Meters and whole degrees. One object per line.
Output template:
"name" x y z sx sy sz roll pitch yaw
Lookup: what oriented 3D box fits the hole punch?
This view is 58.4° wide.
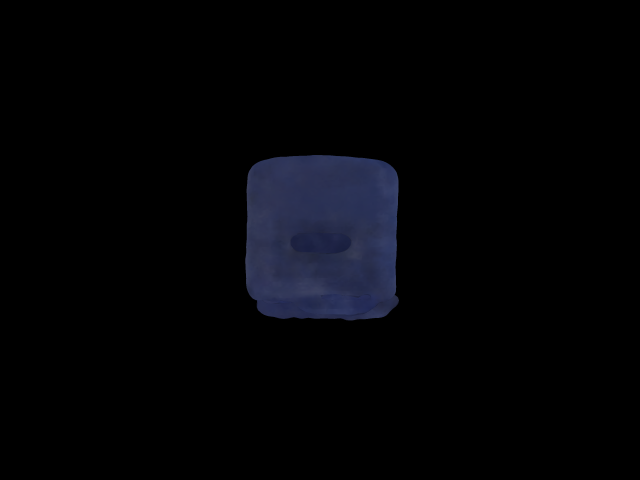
"hole punch" 0.004 0.001 0.400 0.108 0.091 0.101 0 66 0
